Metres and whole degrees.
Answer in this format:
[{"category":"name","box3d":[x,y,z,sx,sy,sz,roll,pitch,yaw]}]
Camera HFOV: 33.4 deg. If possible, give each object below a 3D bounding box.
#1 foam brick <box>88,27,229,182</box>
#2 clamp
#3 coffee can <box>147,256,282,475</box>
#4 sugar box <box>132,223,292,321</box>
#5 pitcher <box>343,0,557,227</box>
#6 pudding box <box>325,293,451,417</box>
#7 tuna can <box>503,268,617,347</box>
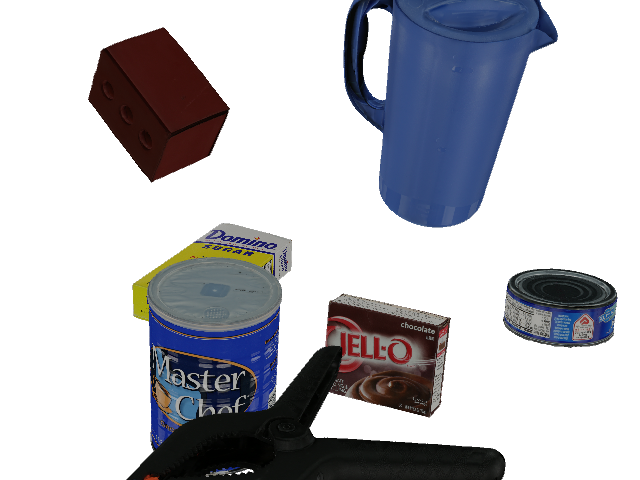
[{"category":"foam brick","box3d":[-0.107,-0.090,0.698,0.051,0.078,0.053,-28,-18,-35]},{"category":"clamp","box3d":[-0.022,0.118,0.620,0.209,0.036,0.165,-9,24,-29]},{"category":"coffee can","box3d":[-0.084,0.098,0.843,0.103,0.140,0.103,3,27,-2]},{"category":"sugar box","box3d":[-0.110,0.037,1.128,0.093,0.048,0.176,14,30,22]},{"category":"pitcher","box3d":[0.111,-0.134,1.017,0.144,0.243,0.149,-20,50,-24]},{"category":"pudding box","box3d":[0.060,0.105,0.992,0.114,0.090,0.039,10,17,21]},{"category":"tuna can","box3d":[0.187,0.051,0.834,0.086,0.034,0.086,1,18,-1]}]
